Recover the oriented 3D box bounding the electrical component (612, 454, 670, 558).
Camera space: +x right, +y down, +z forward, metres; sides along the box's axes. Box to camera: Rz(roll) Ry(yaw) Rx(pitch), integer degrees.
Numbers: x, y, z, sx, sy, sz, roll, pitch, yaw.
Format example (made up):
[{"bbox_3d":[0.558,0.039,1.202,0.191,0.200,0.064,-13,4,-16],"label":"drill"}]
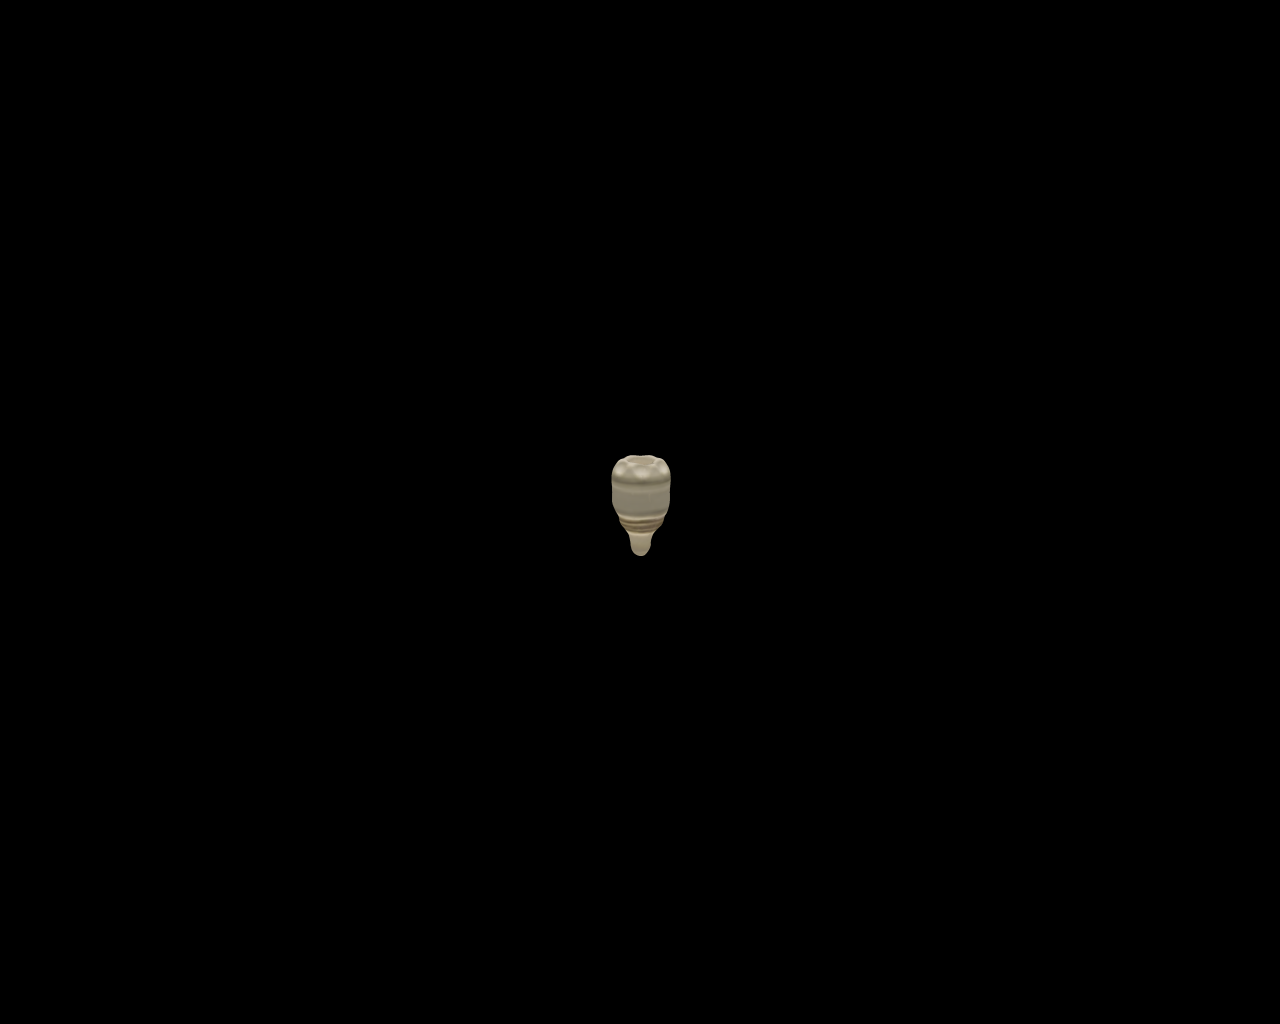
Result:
[{"bbox_3d":[0.001,-0.003,0.650,0.035,0.061,0.035,0,15,0],"label":"electrical component"}]
